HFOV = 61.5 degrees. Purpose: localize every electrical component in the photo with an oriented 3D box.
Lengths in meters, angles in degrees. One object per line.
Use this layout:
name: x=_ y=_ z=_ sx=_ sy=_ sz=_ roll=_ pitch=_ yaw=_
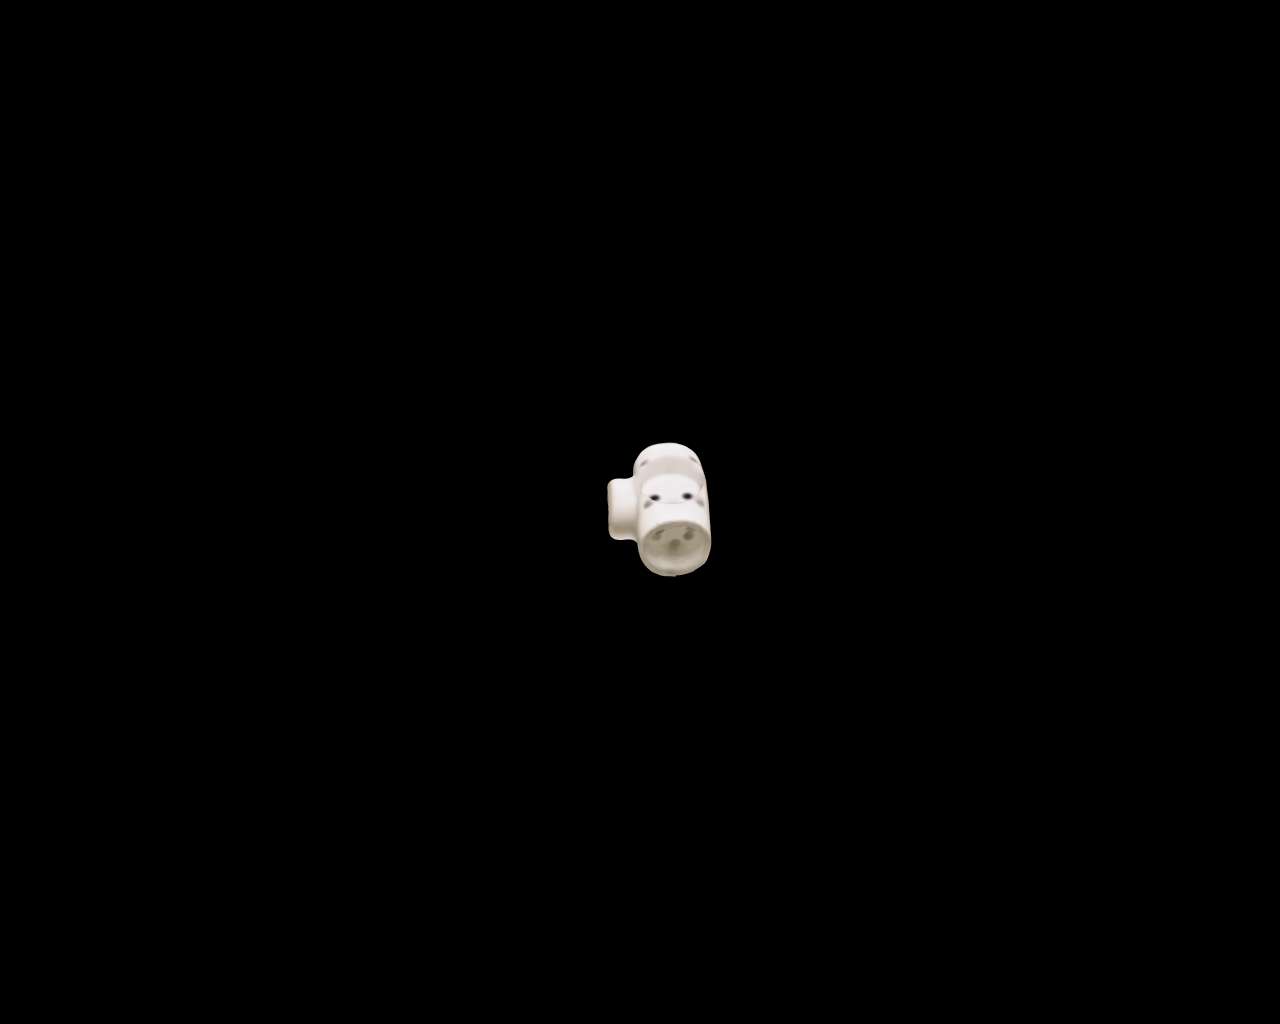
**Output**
electrical component: x=0.001 y=-0.003 z=0.650 sx=0.079 sy=0.044 sz=0.077 roll=-2 pitch=40 yaw=-2
